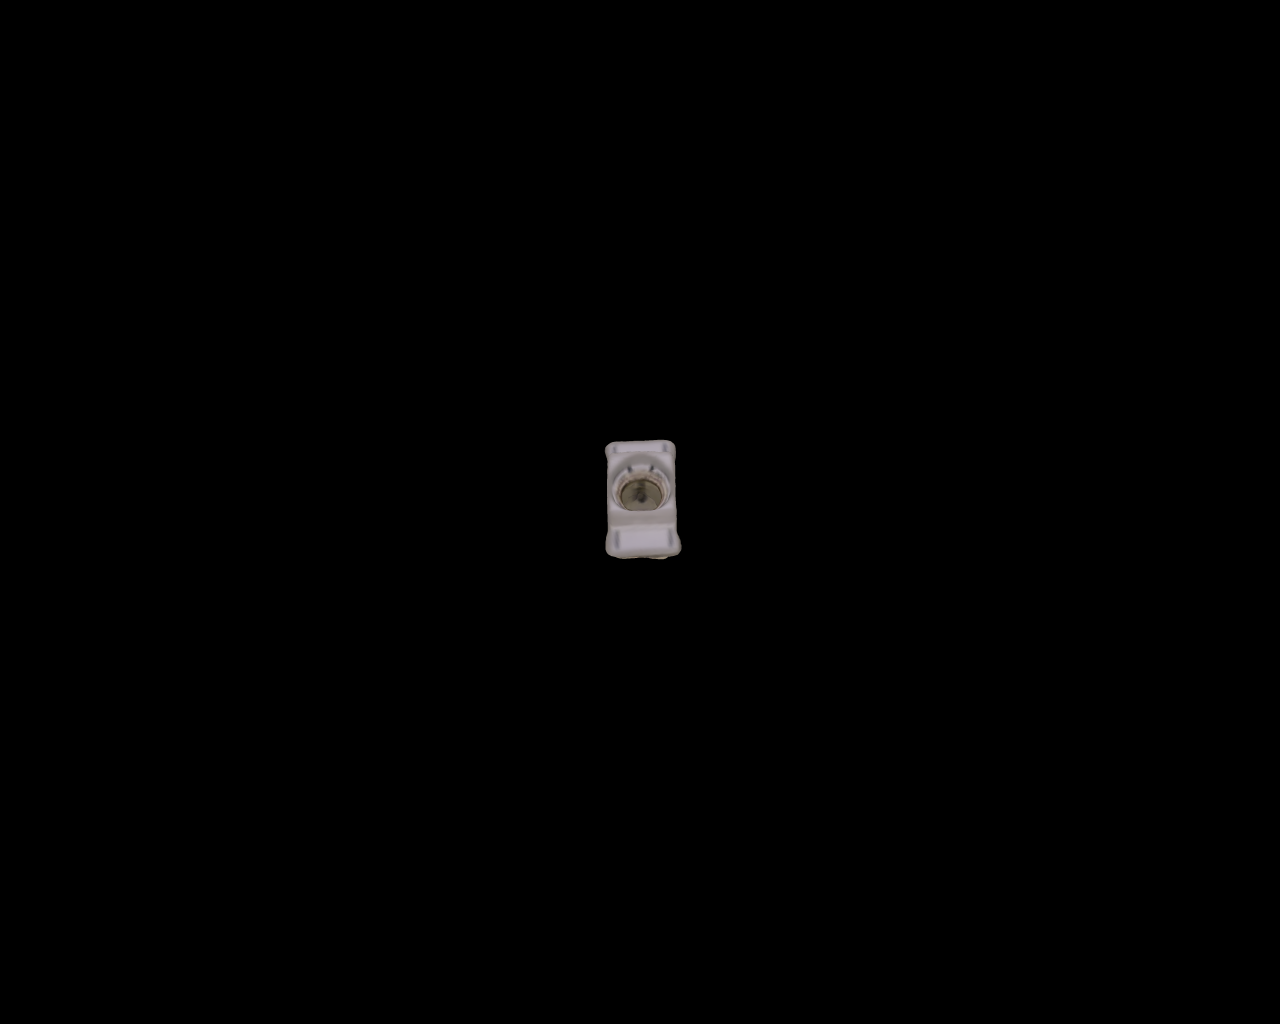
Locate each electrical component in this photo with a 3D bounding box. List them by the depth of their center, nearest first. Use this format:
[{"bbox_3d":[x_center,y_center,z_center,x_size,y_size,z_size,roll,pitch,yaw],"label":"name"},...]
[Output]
[{"bbox_3d":[0.001,-0.003,0.650,0.042,0.081,0.063,0,-32,0],"label":"electrical component"}]
